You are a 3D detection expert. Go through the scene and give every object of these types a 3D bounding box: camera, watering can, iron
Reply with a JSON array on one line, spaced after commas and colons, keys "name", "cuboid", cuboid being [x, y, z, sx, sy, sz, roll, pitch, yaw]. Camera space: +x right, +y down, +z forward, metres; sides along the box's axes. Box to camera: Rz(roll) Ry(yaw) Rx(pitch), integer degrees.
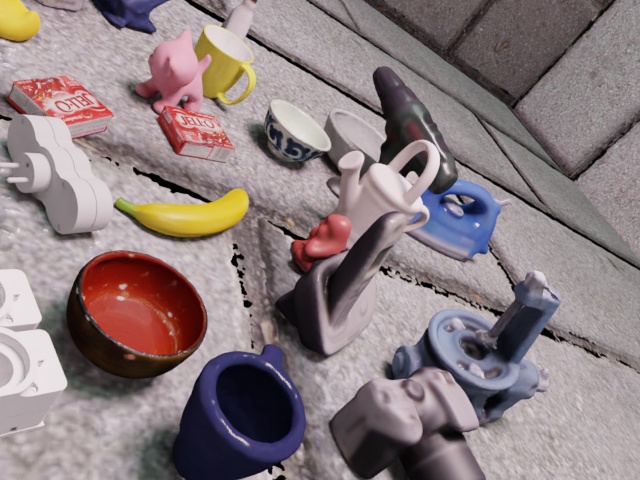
[{"name": "camera", "cuboid": [0.109, 0.206, 0.578, 0.144, 0.100, 0.136, 11, 41, -44]}, {"name": "watering can", "cuboid": [0.100, -0.070, 0.857, 0.173, 0.193, 0.100, 9, 42, -45]}, {"name": "iron", "cuboid": [0.245, -0.063, 1.085, 0.259, 0.141, 0.118, 19, 35, -36]}]

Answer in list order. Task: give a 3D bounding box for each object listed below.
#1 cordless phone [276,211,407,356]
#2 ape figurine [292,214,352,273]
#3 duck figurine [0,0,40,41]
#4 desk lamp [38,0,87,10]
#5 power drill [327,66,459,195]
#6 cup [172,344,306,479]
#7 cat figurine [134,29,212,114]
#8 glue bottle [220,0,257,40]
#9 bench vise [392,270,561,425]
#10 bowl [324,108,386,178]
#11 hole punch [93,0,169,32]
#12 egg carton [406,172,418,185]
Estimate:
[{"name": "cordless phone", "cuboid": [0.052, 0.036, 0.656, 0.094, 0.185, 0.148, 47, 28, 10]}, {"name": "ape figurine", "cuboid": [0.007, 0.003, 0.746, 0.076, 0.092, 0.078, 48, 29, 13]}, {"name": "duck figurine", "cuboid": [-0.384, -0.303, 0.694, 0.105, 0.086, 0.077, 36, 28, -10]}, {"name": "desk lamp", "cuboid": [-0.339, -0.430, 0.792, 0.203, 0.213, 0.118, 50, 29, 16]}, {"name": "power drill", "cuboid": [0.111, -0.142, 0.956, 0.229, 0.208, 0.076, 50, 29, 16]}, {"name": "cup", "cuboid": [-0.070, 0.141, 0.453, 0.092, 0.094, 0.118, 36, 28, -10]}, {"name": "cat figurine", "cuboid": [-0.196, -0.238, 0.803, 0.067, 0.117, 0.128, 44, 28, 5]}, {"name": "glue bottle", "cuboid": [-0.147, -0.361, 0.980, 0.037, 0.173, 0.078, 22, 33, -32]}, {"name": "bench vise", "cuboid": [0.222, 0.125, 0.708, 0.208, 0.219, 0.121, 13, 39, -42]}, {"name": "bowl", "cuboid": [0.065, -0.166, 1.075, 0.168, 0.074, 0.167, 31, 30, -20]}, {"name": "hole punch", "cuboid": [-0.305, -0.405, 0.929, 0.108, 0.091, 0.101, 51, 29, 17]}, {"name": "egg carton", "cuboid": [0.169, -0.162, 1.206, 0.107, 0.069, 0.150, 42, 28, 1]}]
